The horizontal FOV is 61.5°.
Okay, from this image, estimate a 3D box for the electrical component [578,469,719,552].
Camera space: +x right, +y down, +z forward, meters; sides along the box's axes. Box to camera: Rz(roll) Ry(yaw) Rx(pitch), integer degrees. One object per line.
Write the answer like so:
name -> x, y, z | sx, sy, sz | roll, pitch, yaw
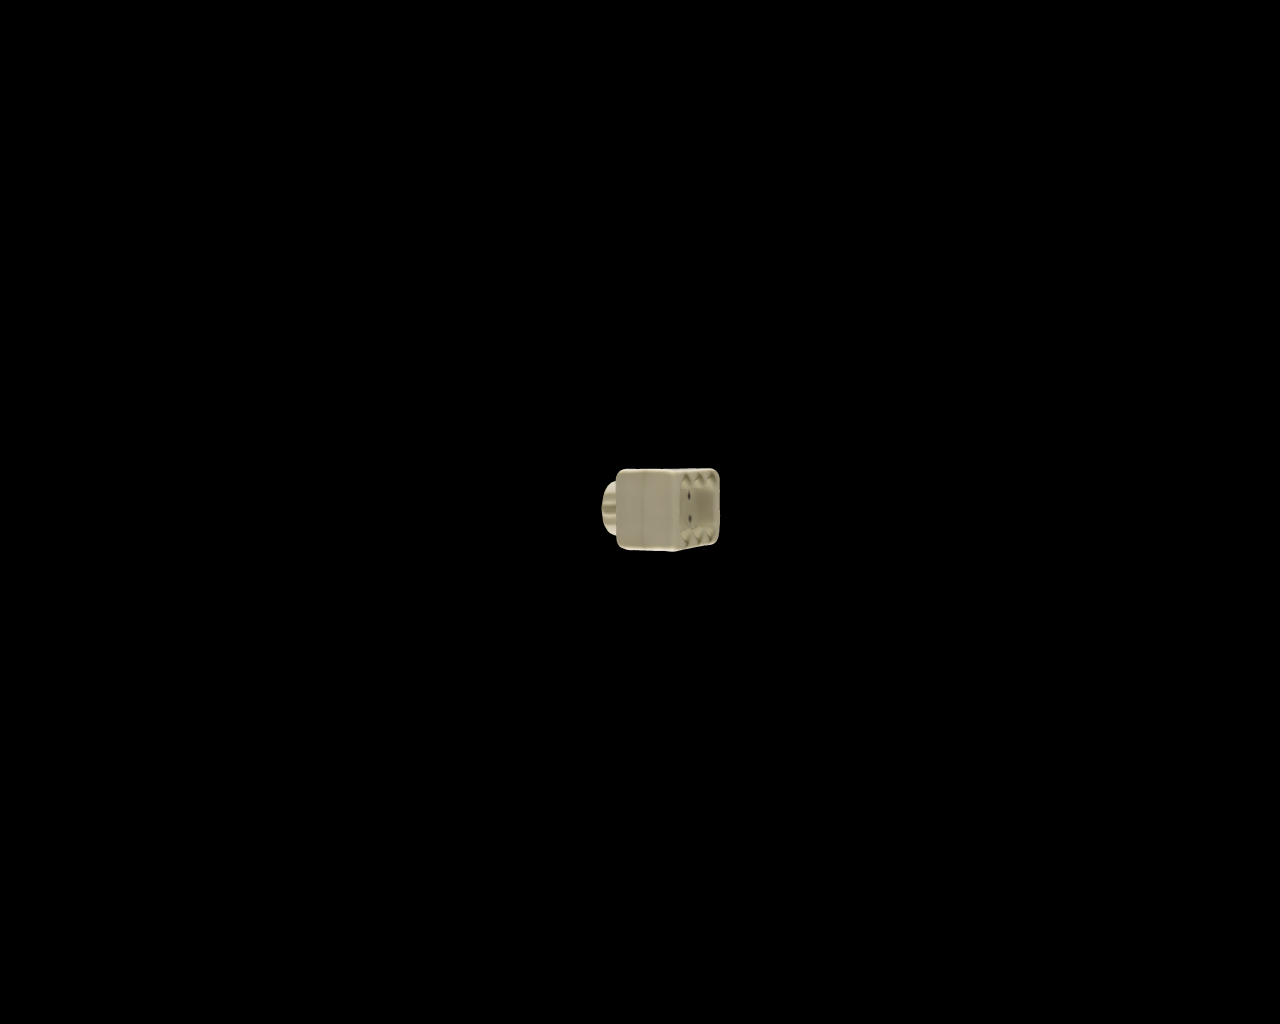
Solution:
electrical component -> 0.001, -0.003, 0.650 | 0.077, 0.047, 0.066 | 1, 3, 28
